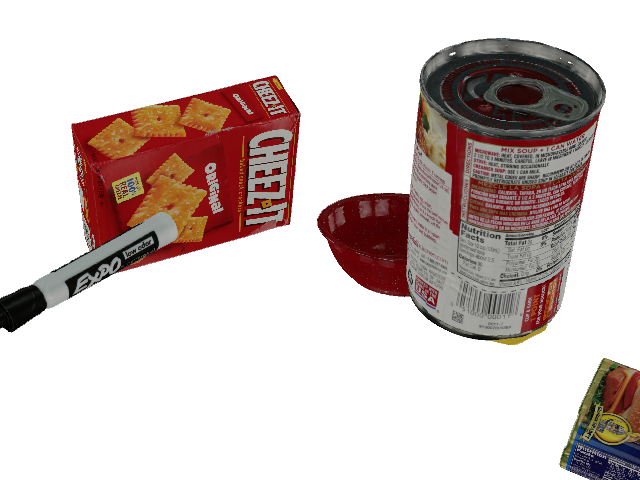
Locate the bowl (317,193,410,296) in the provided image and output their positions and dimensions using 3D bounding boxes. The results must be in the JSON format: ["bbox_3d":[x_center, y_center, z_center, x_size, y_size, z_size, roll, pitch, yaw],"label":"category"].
[{"bbox_3d":[0.076,0.009,1.012,0.162,0.055,0.162,2,24,-1],"label":"bowl"}]

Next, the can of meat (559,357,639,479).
[{"bbox_3d":[0.234,0.142,0.791,0.084,0.057,0.102,20,41,20],"label":"can of meat"}]

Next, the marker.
[{"bbox_3d":[-0.130,0.017,0.594,0.120,0.020,0.020,-32,21,-37],"label":"marker"}]

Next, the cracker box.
[{"bbox_3d":[-0.132,-0.062,1.072,0.213,0.072,0.164,-16,-38,-20],"label":"cracker box"}]

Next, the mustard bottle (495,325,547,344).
[{"bbox_3d":[0.115,-0.028,0.741,0.058,0.192,0.096,-21,31,-28],"label":"mustard bottle"}]

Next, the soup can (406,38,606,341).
[{"bbox_3d":[0.070,-0.019,0.423,0.068,0.102,0.068,0,38,0],"label":"soup can"}]
